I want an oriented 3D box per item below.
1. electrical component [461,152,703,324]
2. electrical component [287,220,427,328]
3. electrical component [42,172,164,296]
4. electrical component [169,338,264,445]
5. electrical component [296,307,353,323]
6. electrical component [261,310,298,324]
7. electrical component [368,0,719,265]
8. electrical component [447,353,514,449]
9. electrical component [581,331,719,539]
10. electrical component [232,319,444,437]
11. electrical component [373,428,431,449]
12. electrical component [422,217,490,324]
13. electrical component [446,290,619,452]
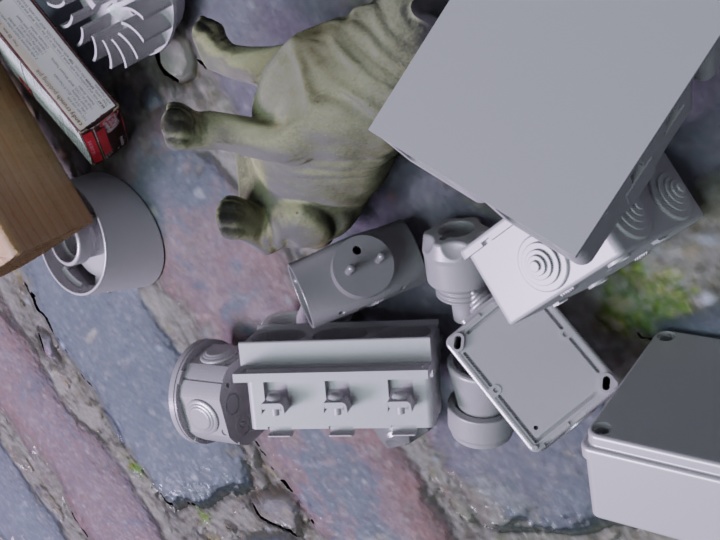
[{"bbox_3d":[0.116,-0.019,0.555,0.100,0.100,0.048,-39,76,46],"label":"electrical component"},{"bbox_3d":[0.000,0.000,0.653,0.079,0.077,0.043,130,118,-81],"label":"electrical component"},{"bbox_3d":[-0.208,-0.028,0.852,0.099,0.064,0.099,13,110,38],"label":"electrical component"},{"bbox_3d":[-0.103,0.093,0.815,0.051,0.080,0.080,2,118,32],"label":"electrical component"},{"bbox_3d":[-0.019,0.020,0.729,0.044,0.044,0.065,41,139,11],"label":"electrical component"},{"bbox_3d":[-0.049,0.061,0.769,0.055,0.055,0.047,26,126,25],"label":"electrical component"},{"bbox_3d":[0.104,-0.108,0.471,0.105,0.060,0.186,34,94,18],"label":"electrical component"},{"bbox_3d":[0.078,0.080,0.684,0.045,0.045,0.055,17,126,30],"label":"electrical component"},{"bbox_3d":[0.187,0.088,0.556,0.109,0.109,0.056,9,124,35],"label":"electrical component"},{"bbox_3d":[-0.010,0.069,0.689,0.121,0.078,0.063,-2,102,12],"label":"electrical component"},{"bbox_3d":[0.021,0.087,0.736,0.043,0.043,0.062,-23,99,45],"label":"electrical component"},{"bbox_3d":[0.062,0.003,0.650,0.043,0.043,0.062,10,124,34],"label":"electrical component"},{"bbox_3d":[0.096,0.050,0.622,0.062,0.061,0.096,-40,75,4],"label":"electrical component"}]
